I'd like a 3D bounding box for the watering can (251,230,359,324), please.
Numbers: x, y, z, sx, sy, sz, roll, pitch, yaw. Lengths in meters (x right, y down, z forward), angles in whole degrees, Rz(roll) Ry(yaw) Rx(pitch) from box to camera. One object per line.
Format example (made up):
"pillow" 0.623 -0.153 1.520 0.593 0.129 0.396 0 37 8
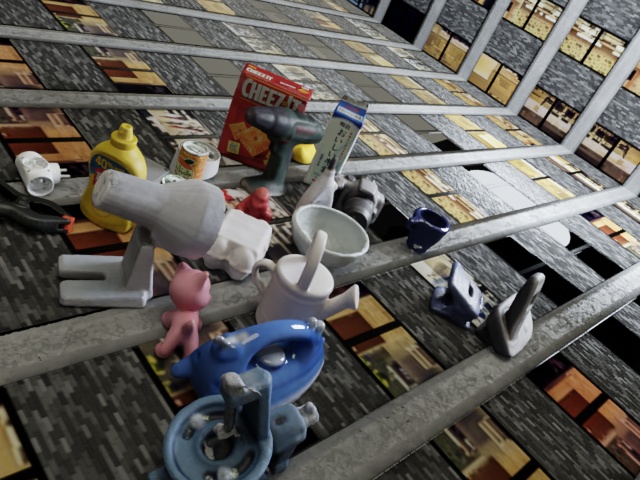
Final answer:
"watering can" -0.021 0.070 0.929 0.173 0.194 0.100 12 34 -21

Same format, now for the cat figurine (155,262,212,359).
"cat figurine" -0.193 0.097 0.841 0.067 0.117 0.127 13 34 -19

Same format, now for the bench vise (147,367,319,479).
"bench vise" -0.087 0.206 0.662 0.121 0.219 0.208 38 34 19

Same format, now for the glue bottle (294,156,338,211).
"glue bottle" 0.002 -0.103 1.216 0.078 0.173 0.037 -3 42 -38

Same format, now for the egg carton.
"egg carton" -0.150 0.006 1.049 0.107 0.069 0.150 24 32 -3

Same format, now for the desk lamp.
"desk lamp" -0.264 -0.004 0.847 0.204 0.213 0.117 4 38 -31

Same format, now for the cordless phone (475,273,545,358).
"cordless phone" 0.409 0.135 1.148 0.094 0.185 0.148 39 34 21

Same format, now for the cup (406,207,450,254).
"cup" 0.232 -0.015 1.325 0.118 0.095 0.091 -2 41 -37

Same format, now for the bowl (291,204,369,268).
"bowl" 0.011 0.004 1.160 0.168 0.074 0.167 18 33 -12

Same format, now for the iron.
"iron" -0.069 0.161 0.814 0.259 0.141 0.118 -9 46 -43

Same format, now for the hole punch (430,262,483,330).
"hole punch" 0.294 0.113 1.188 0.101 0.091 0.109 28 32 4

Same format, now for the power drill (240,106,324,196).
"power drill" -0.097 -0.195 1.246 0.075 0.208 0.230 43 36 26

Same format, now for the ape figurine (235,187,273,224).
"ape figurine" -0.129 -0.065 1.146 0.078 0.092 0.076 21 32 -8

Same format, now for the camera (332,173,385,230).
"camera" 0.075 -0.086 1.312 0.143 0.101 0.137 24 32 -4

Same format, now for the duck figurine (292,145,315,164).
"duck figurine" -0.035 -0.254 1.491 0.077 0.086 0.105 27 32 2
